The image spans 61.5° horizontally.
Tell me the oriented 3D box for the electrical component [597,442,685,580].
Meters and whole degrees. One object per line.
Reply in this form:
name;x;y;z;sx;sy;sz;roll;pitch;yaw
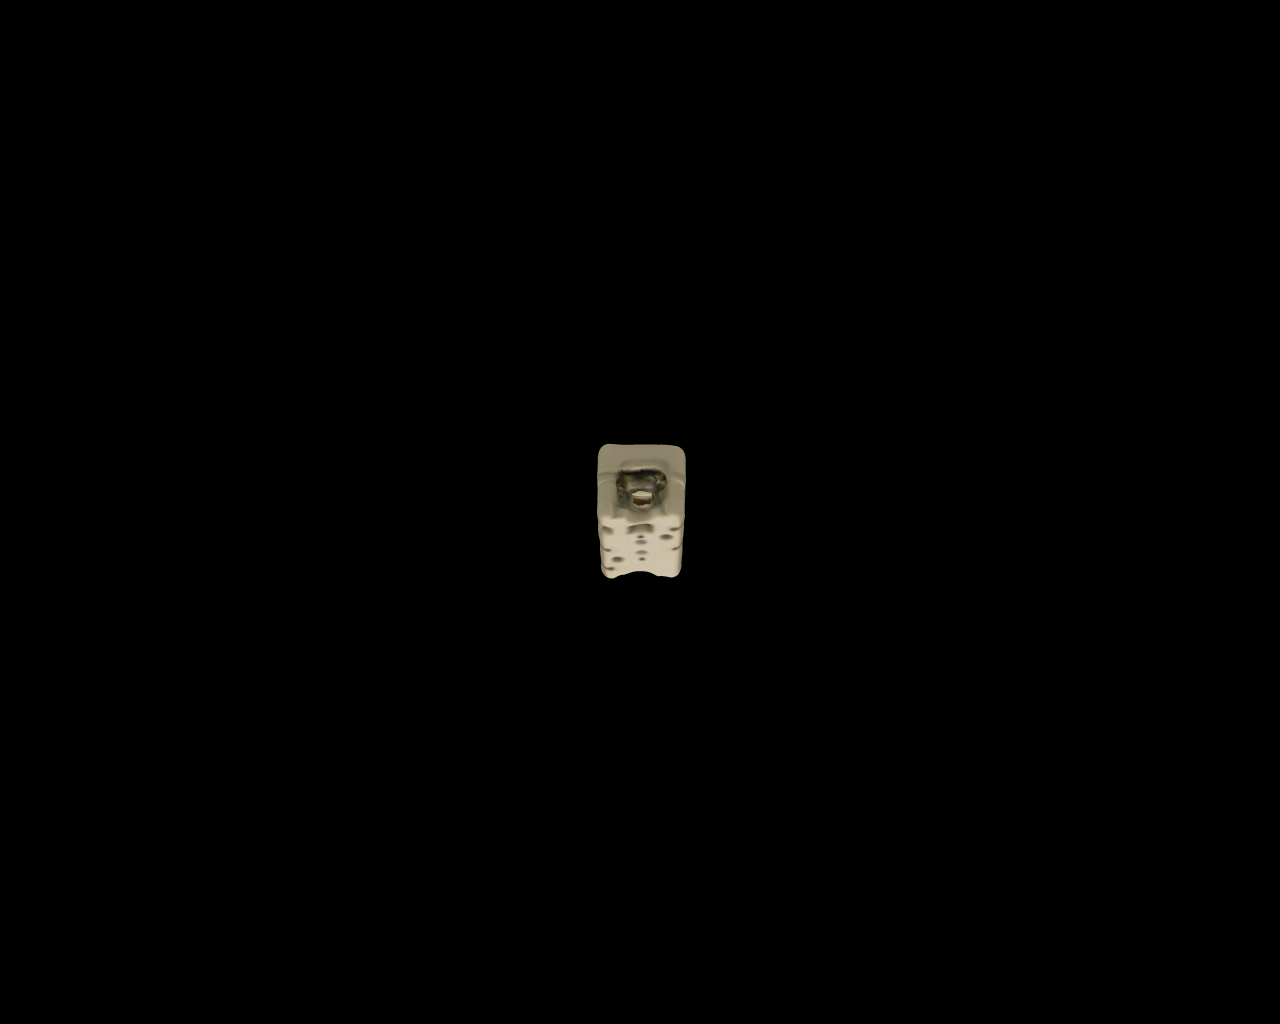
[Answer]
electrical component;0.001;-0.003;0.650;0.050;0.056;0.089;0;-28;0
